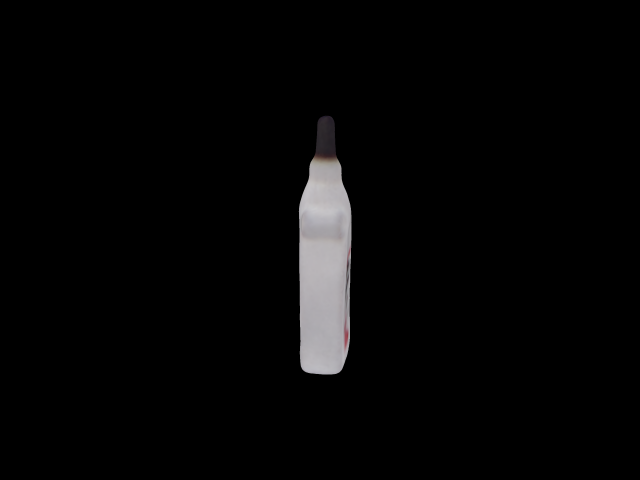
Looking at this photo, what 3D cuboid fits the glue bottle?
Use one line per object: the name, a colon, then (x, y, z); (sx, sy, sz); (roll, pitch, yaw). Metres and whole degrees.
glue bottle: (0.004, 0.001, 0.400); (0.037, 0.173, 0.078); (1, 19, 3)
